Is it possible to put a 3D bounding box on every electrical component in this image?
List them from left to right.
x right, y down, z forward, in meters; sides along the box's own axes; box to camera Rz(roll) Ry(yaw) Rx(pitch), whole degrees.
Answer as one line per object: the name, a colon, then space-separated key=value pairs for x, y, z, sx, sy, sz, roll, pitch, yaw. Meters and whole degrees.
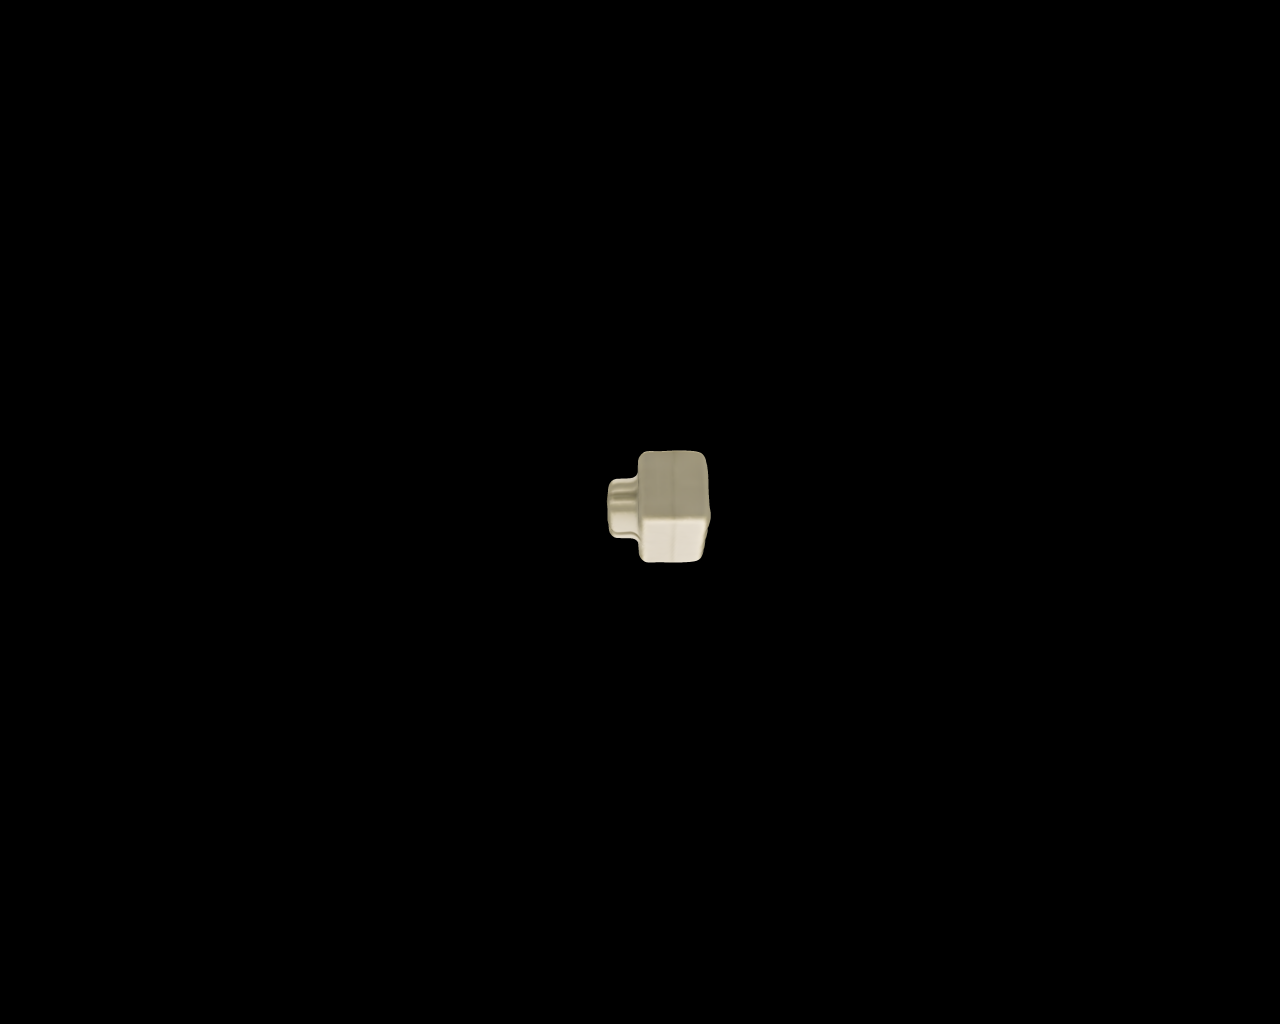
electrical component: x=0.001 y=-0.003 z=0.650 sx=0.077 sy=0.047 sz=0.065 roll=0 pitch=-25 yaw=0
